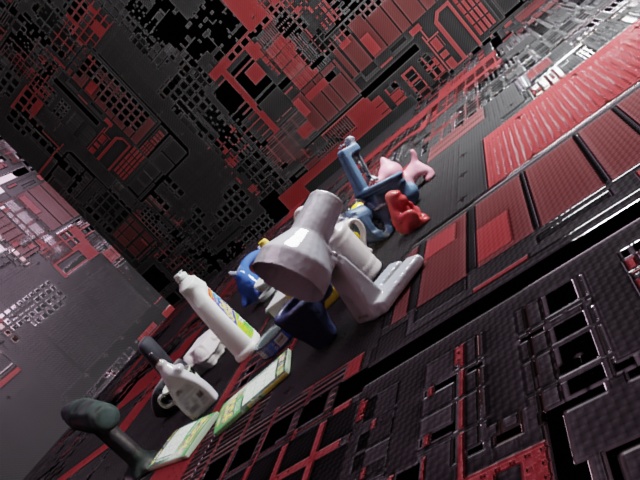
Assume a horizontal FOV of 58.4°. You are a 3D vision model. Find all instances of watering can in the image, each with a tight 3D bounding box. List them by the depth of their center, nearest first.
[{"bbox_3d":[0.018,0.016,1.111,0.100,0.194,0.173,-34,13,42],"label":"watering can"}]

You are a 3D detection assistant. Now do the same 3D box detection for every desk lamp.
[{"bbox_3d":[0.024,0.037,0.924,0.203,0.213,0.117,-48,11,-28],"label":"desk lamp"}]

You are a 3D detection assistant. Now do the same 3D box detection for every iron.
[{"bbox_3d":[-0.180,0.088,1.792,0.118,0.141,0.259,-35,12,38],"label":"iron"}]

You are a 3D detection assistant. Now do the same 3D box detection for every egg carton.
[{"bbox_3d":[-0.310,0.304,1.582,0.107,0.069,0.150,-38,10,27],"label":"egg carton"}]

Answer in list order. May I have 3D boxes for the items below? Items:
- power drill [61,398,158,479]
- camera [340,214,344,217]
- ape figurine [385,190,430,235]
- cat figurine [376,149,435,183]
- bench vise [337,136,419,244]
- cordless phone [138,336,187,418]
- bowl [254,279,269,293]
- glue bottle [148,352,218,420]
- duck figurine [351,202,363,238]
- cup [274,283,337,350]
[{"bbox_3d":[-0.452,0.417,1.219,0.229,0.208,0.076,-32,14,50],"label":"power drill"},{"bbox_3d":[0.014,0.005,1.477,0.143,0.101,0.137,-39,10,22],"label":"camera"},{"bbox_3d":[0.168,-0.062,1.156,0.076,0.092,0.078,-36,12,37],"label":"ape figurine"},{"bbox_3d":[0.201,-0.169,1.422,0.128,0.118,0.067,-42,9,7],"label":"cat figurine"},{"bbox_3d":[0.103,-0.115,1.269,0.121,0.220,0.208,-33,14,47],"label":"bench vise"},{"bbox_3d":[-0.413,0.345,1.463,0.094,0.185,0.148,-38,10,26],"label":"cordless phone"},{"bbox_3d":[-0.103,0.101,1.618,0.167,0.075,0.167,-41,9,9],"label":"bowl"},{"bbox_3d":[-0.303,0.302,1.225,0.078,0.173,0.037,-42,9,4],"label":"glue bottle"},{"bbox_3d":[0.106,-0.048,1.373,0.105,0.086,0.077,-48,11,-30],"label":"duck figurine"},{"bbox_3d":[-0.007,0.133,0.990,0.118,0.095,0.091,-42,9,2],"label":"cup"}]
